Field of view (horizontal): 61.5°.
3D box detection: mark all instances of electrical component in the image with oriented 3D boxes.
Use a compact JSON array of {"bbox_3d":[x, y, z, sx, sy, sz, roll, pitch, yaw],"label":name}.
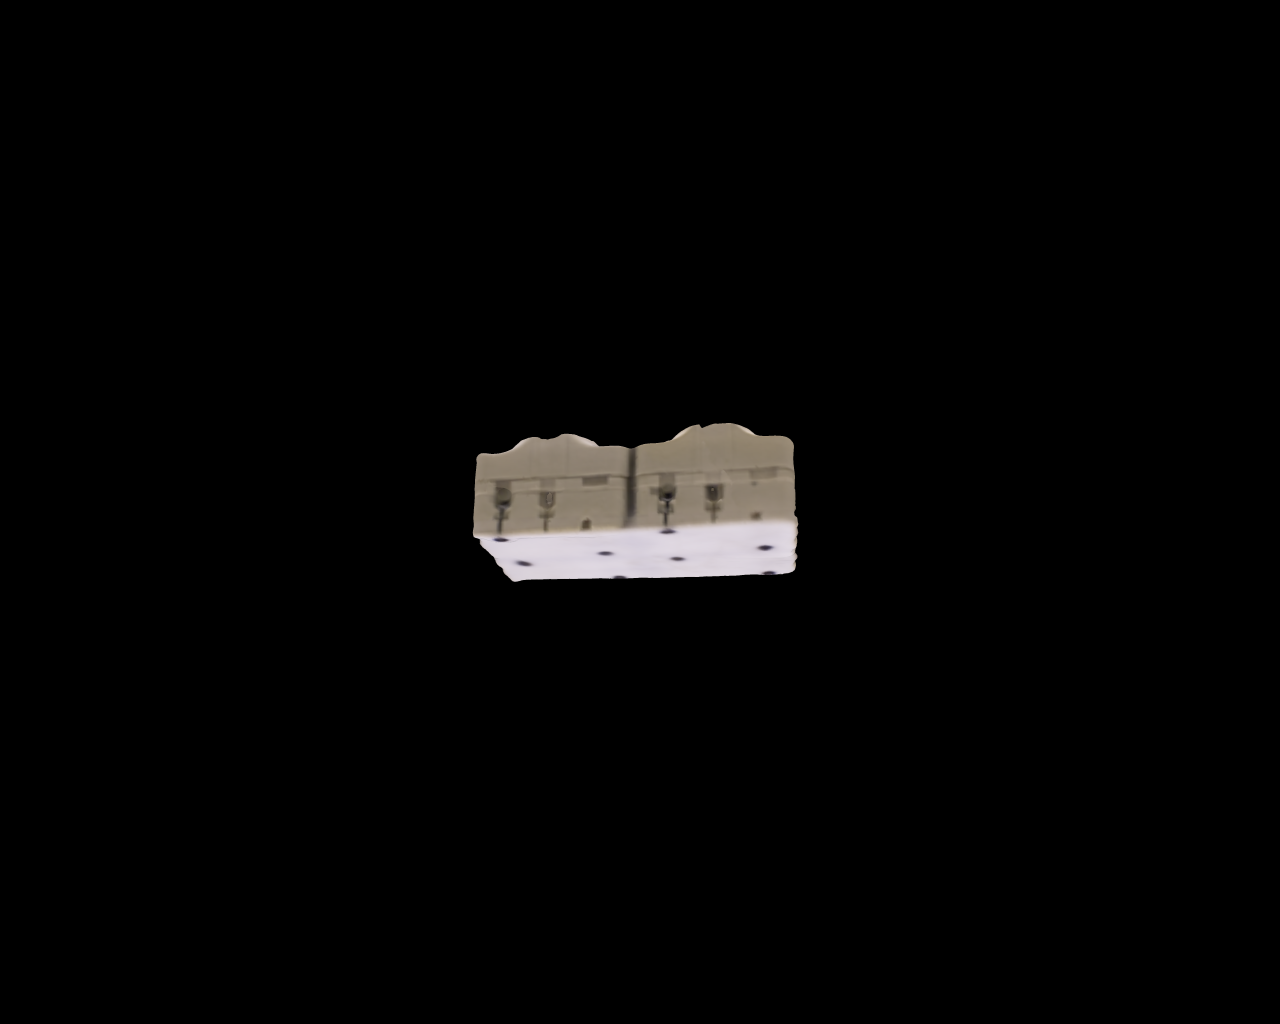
[{"bbox_3d":[0.001,-0.003,0.650,0.186,0.060,0.105,-2,-19,7],"label":"electrical component"}]
